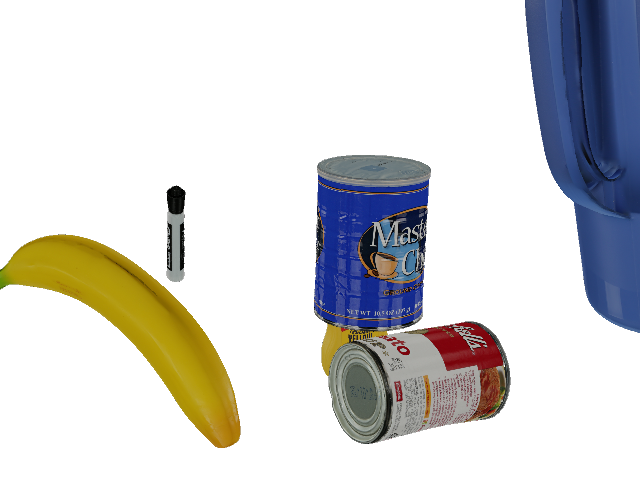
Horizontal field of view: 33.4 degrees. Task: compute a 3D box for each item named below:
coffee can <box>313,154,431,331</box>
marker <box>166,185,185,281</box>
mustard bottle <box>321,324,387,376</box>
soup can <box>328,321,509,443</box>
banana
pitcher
[{"bbox_3d":[0.046,0.000,0.980,0.103,0.140,0.103,1,16,-1],"label":"coffee can"},{"bbox_3d":[-0.150,-0.007,1.109,0.020,0.121,0.020,4,41,-4],"label":"marker"},{"bbox_3d":[0.049,0.090,1.437,0.096,0.192,0.058,-4,21,-8],"label":"mustard bottle"},{"bbox_3d":[0.064,0.093,0.705,0.102,0.068,0.069,-6,3,-33],"label":"soup can"},{"bbox_3d":[-0.120,0.048,0.654,0.198,0.070,0.037,31,28,17],"label":"banana"},{"bbox_3d":[0.182,-0.071,0.565,0.149,0.243,0.145,-7,22,6],"label":"pitcher"}]
